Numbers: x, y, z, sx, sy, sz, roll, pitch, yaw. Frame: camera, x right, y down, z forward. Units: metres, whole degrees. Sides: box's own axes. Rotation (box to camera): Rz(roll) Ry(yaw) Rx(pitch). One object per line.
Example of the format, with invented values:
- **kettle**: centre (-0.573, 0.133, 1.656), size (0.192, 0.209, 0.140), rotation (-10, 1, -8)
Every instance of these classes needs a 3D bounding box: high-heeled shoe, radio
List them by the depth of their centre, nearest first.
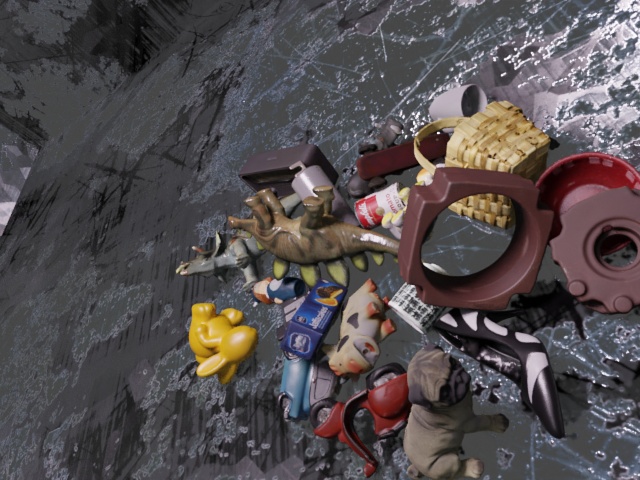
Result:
- **high-heeled shoe**: centre (0.246, 0.179, 0.767), size (0.145, 0.086, 0.249), rotation (-16, 32, 14)
- **radio**: centre (-0.075, -0.154, 1.306), size (0.230, 0.131, 0.073), rotation (-1, 54, 42)

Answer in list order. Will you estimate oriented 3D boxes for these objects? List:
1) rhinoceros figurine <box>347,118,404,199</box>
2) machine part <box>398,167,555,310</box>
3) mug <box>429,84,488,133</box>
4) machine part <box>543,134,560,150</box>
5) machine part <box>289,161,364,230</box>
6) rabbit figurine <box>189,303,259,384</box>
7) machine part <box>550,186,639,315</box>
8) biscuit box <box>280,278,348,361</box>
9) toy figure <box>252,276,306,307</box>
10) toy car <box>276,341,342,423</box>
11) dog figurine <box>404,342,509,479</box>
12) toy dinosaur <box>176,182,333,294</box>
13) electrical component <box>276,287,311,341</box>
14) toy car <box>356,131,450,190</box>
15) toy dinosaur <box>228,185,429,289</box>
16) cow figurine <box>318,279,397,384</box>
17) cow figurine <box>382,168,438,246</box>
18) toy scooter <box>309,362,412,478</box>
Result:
- **rhinoceros figurine**: centre (0.121, -0.170, 1.161), size (0.073, 0.112, 0.190), rotation (29, 88, 52)
- **machine part**: centre (0.226, -0.002, 0.803), size (0.087, 0.201, 0.200), rotation (-101, 16, -66)
- **mug**: centre (0.280, -0.266, 1.127), size (0.107, 0.080, 0.109), rotation (11, 69, 59)
- **machine part**: centre (0.362, -0.183, 0.988), size (0.139, 0.084, 0.039), rotation (16, 95, 56)
- **machine part**: centre (0.016, -0.073, 1.141), size (0.079, 0.079, 0.243), rotation (-38, 73, 12)
- **rabbit figurine**: centre (-0.203, 0.215, 1.130), size (0.173, 0.121, 0.162), rotation (1, 64, 42)
- **machine part**: centre (0.411, 0.014, 0.738), size (0.180, 0.056, 0.179), rotation (-5, 79, 27)
- **biscuit box**: centre (-0.006, 0.136, 0.953), size (0.203, 0.063, 0.059), rotation (-49, -20, -67)
- **toy figure**: centre (-0.099, 0.110, 1.175), size (0.155, 0.057, 0.064), rotation (-9, 14, 40)
- **toy car**: centre (-0.012, 0.243, 0.951), size (0.103, 0.109, 0.161), rotation (1, 66, 18)
- **dog figurine**: centre (0.148, 0.242, 0.733), size (0.121, 0.190, 0.172), rotation (22, 76, 49)
- **toy dinosaur**: centre (-0.145, -0.018, 1.281), size (0.405, 0.131, 0.192), rotation (-41, 40, -1)
- **electrical component**: centre (-0.051, 0.158, 1.096), size (0.119, 0.047, 0.075), rotation (-30, 42, 19)
- **toy car**: centre (0.171, -0.168, 1.093), size (0.202, 0.053, 0.089), rotation (-19, 86, -7)
- **toy dinosaur**: centre (-0.002, -0.003, 1.058), size (0.472, 0.198, 0.105), rotation (6, 28, 33)
- **cow figurine**: centre (0.065, 0.160, 0.921), size (0.127, 0.085, 0.195), rotation (-43, 12, 18)
- **cow figurine**: centre (0.198, -0.063, 1.024), size (0.167, 0.098, 0.068), rotation (-53, 16, -22)
- **toy scooter**: centre (0.084, 0.285, 0.843), size (0.184, 0.075, 0.135), rotation (-29, 66, 1)
